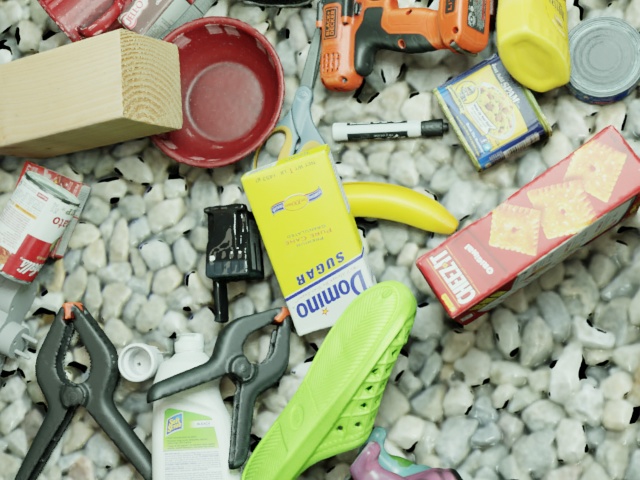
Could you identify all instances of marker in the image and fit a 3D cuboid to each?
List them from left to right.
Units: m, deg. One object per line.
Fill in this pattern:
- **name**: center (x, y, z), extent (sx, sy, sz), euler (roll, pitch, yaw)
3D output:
- **marker**: center (0.074, -0.116, 1.117), extent (0.121, 0.020, 0.020), euler (-1, 85, 11)

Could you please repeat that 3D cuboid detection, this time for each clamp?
- **clamp**: center (-0.248, 0.172, 1.146), extent (0.164, 0.036, 0.210), euler (0, 85, 10)
- **clamp**: center (-0.093, 0.132, 1.085), extent (0.120, 0.039, 0.171), euler (35, 66, -16)

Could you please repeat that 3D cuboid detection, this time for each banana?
- **banana**: center (0.042, -0.028, 1.110), extent (0.198, 0.037, 0.069), euler (-8, 106, 12)

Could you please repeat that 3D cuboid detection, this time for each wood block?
- **wood block**: center (-0.252, -0.147, 1.112), extent (0.206, 0.090, 0.091), euler (-8, 83, 33)

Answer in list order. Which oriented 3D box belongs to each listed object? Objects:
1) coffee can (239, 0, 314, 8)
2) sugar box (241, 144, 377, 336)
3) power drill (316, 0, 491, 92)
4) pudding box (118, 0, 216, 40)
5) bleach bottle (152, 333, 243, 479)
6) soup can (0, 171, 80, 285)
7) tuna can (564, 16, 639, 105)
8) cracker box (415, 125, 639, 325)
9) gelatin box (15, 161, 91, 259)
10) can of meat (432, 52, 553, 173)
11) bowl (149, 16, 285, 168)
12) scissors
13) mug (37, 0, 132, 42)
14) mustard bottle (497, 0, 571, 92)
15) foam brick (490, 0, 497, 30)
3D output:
- **coffee can**: center (-0.049, -0.327, 1.117), extent (0.103, 0.102, 0.140), euler (4, 86, 11)
- **sugar box**: center (-0.007, 0.001, 1.081), extent (0.093, 0.048, 0.176), euler (-18, 101, 9)
- **power drill**: center (0.080, -0.247, 1.076), extent (0.188, 0.057, 0.184), euler (0, 86, 40)
- **pudding box**: center (-0.155, -0.254, 1.138), extent (0.039, 0.090, 0.113), euler (44, 93, 10)
- **bleach bottle**: center (-0.122, 0.222, 1.104), extent (0.102, 0.068, 0.251), euler (-3, 80, -3)
- **soup can**: center (-0.308, -0.013, 1.126), extent (0.068, 0.068, 0.102), euler (34, 94, 12)
- **tuna can**: center (0.284, -0.181, 1.075), extent (0.086, 0.033, 0.086), euler (-1, 84, 11)
- **cracker box**: center (0.201, -0.008, 1.009), extent (0.214, 0.164, 0.072), euler (-34, 77, 6)
- **gelatin box**: center (-0.305, -0.033, 1.178), extent (0.073, 0.030, 0.089), euler (22, 89, 12)
- **can of meat**: center (0.174, -0.130, 1.081), extent (0.084, 0.057, 0.102), euler (-29, 80, 9)
- **bowl**: center (-0.109, -0.153, 1.136), extent (0.162, 0.055, 0.162), euler (-1, 85, 13)
- **scissors**: center (-0.004, -0.138, 1.136), extent (0.096, 0.016, 0.202), euler (30, 91, 11)
- **mug**: center (-0.241, -0.248, 1.147), extent (0.081, 0.117, 0.093), euler (-41, 119, 0)
- **mustard bottle**: center (0.211, -0.247, 1.057), extent (0.058, 0.096, 0.191), euler (-19, 51, 34)
- **foam brick**: center (0.156, -0.261, 1.098), extent (0.053, 0.051, 0.078), euler (4, 86, 12)
